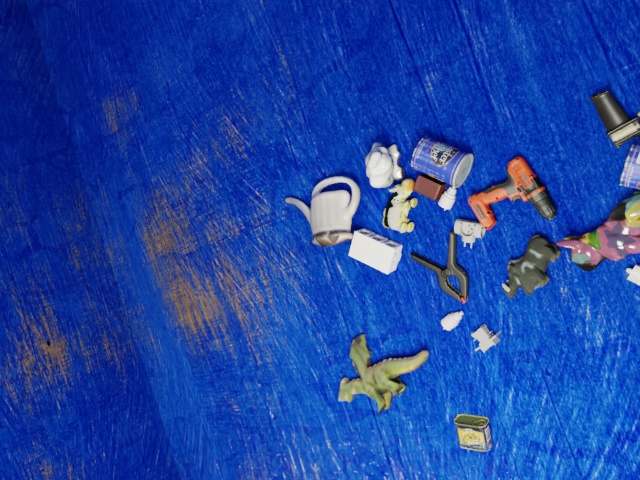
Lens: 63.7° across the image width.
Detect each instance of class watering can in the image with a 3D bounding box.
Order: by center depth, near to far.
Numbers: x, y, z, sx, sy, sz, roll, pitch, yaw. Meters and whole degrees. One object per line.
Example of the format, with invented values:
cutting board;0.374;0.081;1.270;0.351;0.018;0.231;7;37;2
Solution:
watering can;0.005;-0.086;1.712;0.345;0.104;0.227;-14;72;45

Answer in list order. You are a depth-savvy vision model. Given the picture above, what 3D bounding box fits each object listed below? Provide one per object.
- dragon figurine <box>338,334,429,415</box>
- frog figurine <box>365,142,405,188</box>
dragon figurine;0.181;0.421;1.701;0.246;0.122;0.403;47;121;29
frog figurine;0.173;-0.221;1.534;0.123;0.161;0.136;15;109;34
